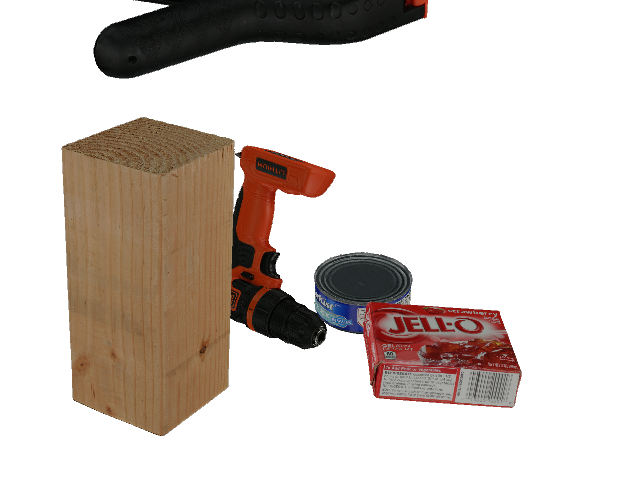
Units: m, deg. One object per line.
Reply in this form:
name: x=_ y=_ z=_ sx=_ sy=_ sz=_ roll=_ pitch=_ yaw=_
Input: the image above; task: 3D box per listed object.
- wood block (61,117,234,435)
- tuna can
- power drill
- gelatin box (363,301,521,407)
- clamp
wood block: x=-0.125 y=0.025 z=0.789 sx=0.090 sy=0.206 sz=0.090 roll=16 pitch=27 yaw=26
tuna can: x=0.037 y=0.046 z=0.936 sx=0.086 sy=0.034 sz=0.086 roll=0 pitch=29 yaw=0
power drill: x=-0.049 y=0.005 z=1.127 sx=0.185 sy=0.188 sz=0.057 roll=23 pitch=8 yaw=33
gelatin box: x=0.073 y=0.069 z=0.663 sx=0.089 sy=0.030 sz=0.073 roll=5 pitch=26 yaw=-4
clamp: x=-0.031 y=-0.112 z=0.511 sx=0.171 sy=0.039 sz=0.120 roll=-3 pitch=40 yaw=1
